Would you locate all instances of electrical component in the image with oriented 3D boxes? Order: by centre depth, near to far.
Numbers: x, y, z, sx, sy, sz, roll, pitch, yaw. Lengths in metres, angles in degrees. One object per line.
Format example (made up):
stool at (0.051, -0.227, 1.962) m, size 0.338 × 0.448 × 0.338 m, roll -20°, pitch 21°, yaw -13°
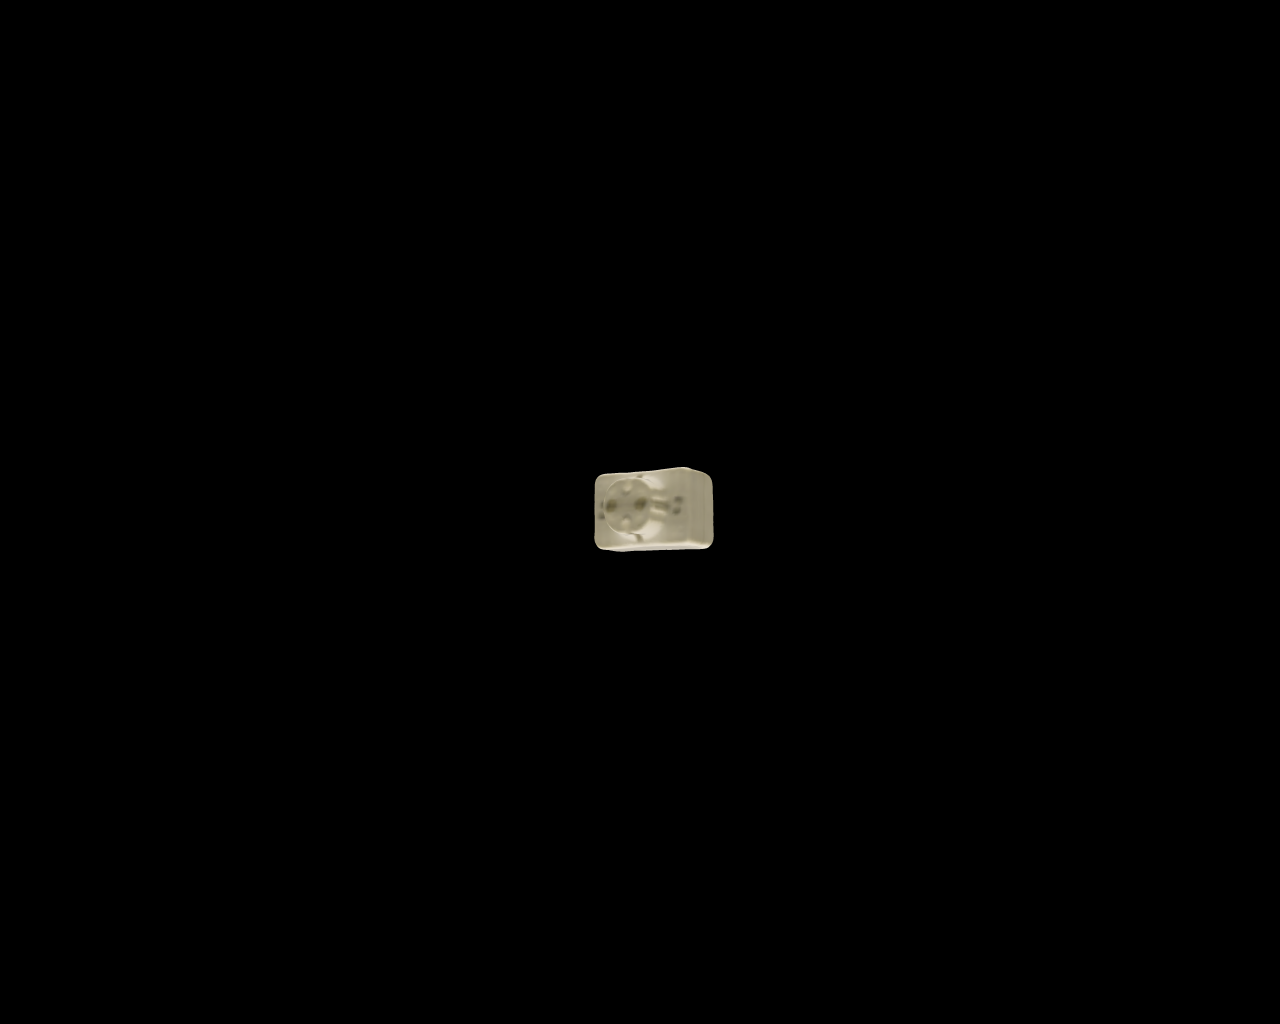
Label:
electrical component at (0.001, -0.003, 0.650) m, size 0.066 × 0.047 × 0.077 m, roll -3°, pitch -7°, yaw 26°
